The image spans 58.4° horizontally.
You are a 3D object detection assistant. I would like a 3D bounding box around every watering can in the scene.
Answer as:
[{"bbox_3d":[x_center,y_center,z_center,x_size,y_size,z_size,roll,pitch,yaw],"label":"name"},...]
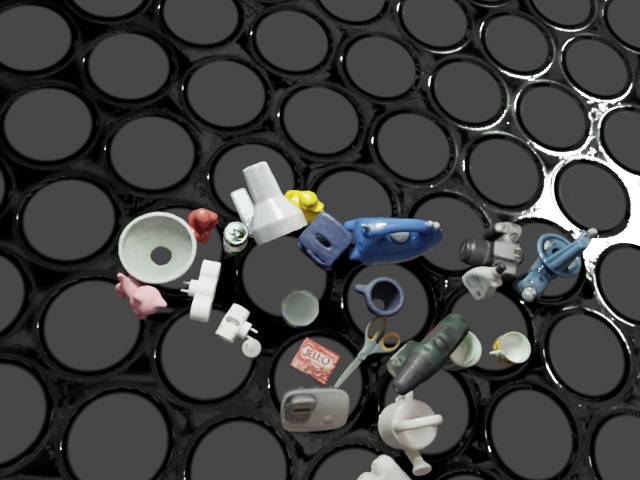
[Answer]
[{"bbox_3d":[0.195,0.390,1.186,0.101,0.194,0.173,-25,77,-16],"label":"watering can"}]

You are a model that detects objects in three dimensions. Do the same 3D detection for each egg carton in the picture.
[{"bbox_3d":[0.150,0.535,1.195,0.150,0.069,0.107,45,70,7],"label":"egg carton"}]

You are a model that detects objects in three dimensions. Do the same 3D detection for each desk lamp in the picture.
[{"bbox_3d":[-0.122,-0.071,1.282,0.118,0.213,0.203,-23,76,-16],"label":"desk lamp"}]

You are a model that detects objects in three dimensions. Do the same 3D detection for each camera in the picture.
[{"bbox_3d":[0.419,0.019,1.402,0.137,0.100,0.143,13,69,-5],"label":"camera"}]

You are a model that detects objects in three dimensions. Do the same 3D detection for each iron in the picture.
[{"bbox_3d":[0.194,-0.018,1.356,0.258,0.141,0.118,-5,72,-11],"label":"iron"}]

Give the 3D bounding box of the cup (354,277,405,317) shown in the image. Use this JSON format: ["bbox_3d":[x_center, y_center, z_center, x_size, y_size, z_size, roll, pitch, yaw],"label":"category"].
[{"bbox_3d":[0.127,0.136,1.316,0.118,0.095,0.092,18,69,-3],"label":"cup"}]

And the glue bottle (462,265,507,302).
[{"bbox_3d":[0.392,0.089,1.335,0.037,0.173,0.078,-26,77,-17],"label":"glue bottle"}]

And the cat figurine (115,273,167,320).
[{"bbox_3d":[-0.386,0.118,1.224,0.127,0.117,0.067,43,70,7],"label":"cat figurine"}]

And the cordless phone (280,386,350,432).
[{"bbox_3d":[-0.005,0.343,1.174,0.148,0.185,0.094,-3,71,-10],"label":"cordless phone"}]

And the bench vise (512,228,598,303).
[{"bbox_3d":[0.563,0.062,1.348,0.121,0.219,0.207,25,69,0],"label":"bench vise"}]

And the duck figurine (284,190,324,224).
[{"bbox_3d":[-0.036,-0.091,1.372,0.104,0.086,0.077,31,69,2],"label":"duck figurine"}]

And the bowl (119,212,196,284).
[{"bbox_3d":[-0.359,0.027,1.283,0.167,0.074,0.167,3,71,-8],"label":"bowl"}]

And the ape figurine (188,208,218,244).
[{"bbox_3d":[-0.270,-0.043,1.313,0.078,0.092,0.076,-26,77,-17],"label":"ape figurine"}]

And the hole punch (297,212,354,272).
[{"bbox_3d":[0.012,0.005,1.344,0.108,0.091,0.101,41,70,6],"label":"hole punch"}]

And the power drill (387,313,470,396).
[{"bbox_3d":[0.217,0.256,1.229,0.230,0.208,0.075,-41,82,-19],"label":"power drill"}]
